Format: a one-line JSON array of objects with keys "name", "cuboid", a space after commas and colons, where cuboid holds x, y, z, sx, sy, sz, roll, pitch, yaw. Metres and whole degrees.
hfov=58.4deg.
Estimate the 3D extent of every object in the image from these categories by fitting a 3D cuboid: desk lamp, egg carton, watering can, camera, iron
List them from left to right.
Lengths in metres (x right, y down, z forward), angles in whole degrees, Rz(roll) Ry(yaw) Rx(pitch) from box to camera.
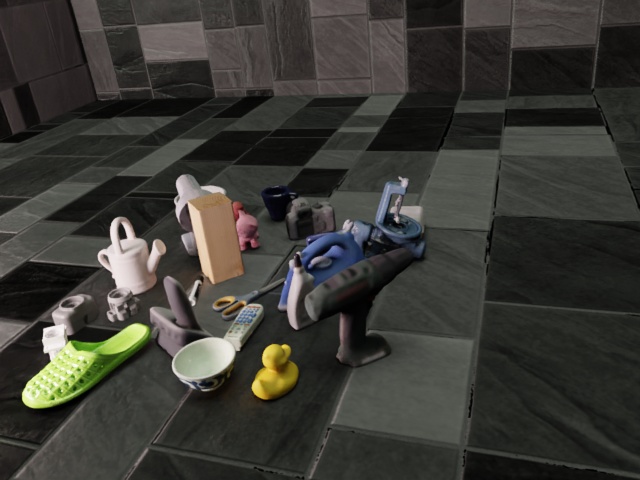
[{"name": "watering can", "cuboid": [-0.477, 0.032, 1.450, 0.173, 0.194, 0.100, -12, 27, -11]}, {"name": "desk lamp", "cuboid": [-0.342, -0.065, 1.589, 0.118, 0.214, 0.202, -17, 29, -19]}, {"name": "camera", "cuboid": [-0.040, -0.080, 1.680, 0.143, 0.101, 0.136, -13, 28, -13]}, {"name": "iron", "cuboid": [-0.001, 0.059, 1.354, 0.259, 0.142, 0.118, -26, 33, -33]}, {"name": "egg carton", "cuboid": [0.238, -0.044, 1.584, 0.107, 0.069, 0.150, 0, 28, 13]}]

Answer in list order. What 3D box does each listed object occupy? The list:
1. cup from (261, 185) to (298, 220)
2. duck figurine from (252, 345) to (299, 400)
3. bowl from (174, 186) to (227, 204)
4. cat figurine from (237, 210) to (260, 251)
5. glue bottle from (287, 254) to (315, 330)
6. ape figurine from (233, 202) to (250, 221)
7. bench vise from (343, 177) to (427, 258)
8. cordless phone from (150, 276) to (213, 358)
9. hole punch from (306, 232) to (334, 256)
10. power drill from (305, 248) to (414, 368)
[{"name": "cup", "cuboid": [-0.117, -0.110, 1.761, 0.117, 0.095, 0.092, 4, 29, 19]}, {"name": "duck figurine", "cuboid": [-0.087, 0.240, 1.077, 0.077, 0.086, 0.105, 14, 33, 35]}, {"name": "bowl", "cuboid": [-0.377, -0.111, 1.840, 0.167, 0.075, 0.167, -5, 27, 3]}, {"name": "cat figurine", "cuboid": [-0.207, -0.038, 1.613, 0.067, 0.118, 0.127, -11, 27, -9]}, {"name": "glue bottle", "cuboid": [-0.038, 0.106, 1.234, 0.078, 0.173, 0.037, -22, 31, -28]}, {"name": "ape figurine", "cuboid": [-0.243, -0.070, 1.713, 0.078, 0.092, 0.075, -23, 31, -29]}, {"name": "bench vise", "cuboid": [0.161, -0.048, 1.443, 0.207, 0.220, 0.121, -7, 27, -1]}, {"name": "cordless phone", "cuboid": [-0.303, 0.144, 1.203, 0.147, 0.185, 0.094, 19, 36, 40]}, {"name": "hole punch", "cuboid": [0.014, 0.005, 1.511, 0.108, 0.091, 0.101, -7, 27, -2]}, {"name": "power drill", "cuboid": [0.085, 0.134, 1.115, 0.230, 0.209, 0.075, -17, 29, -20]}]
